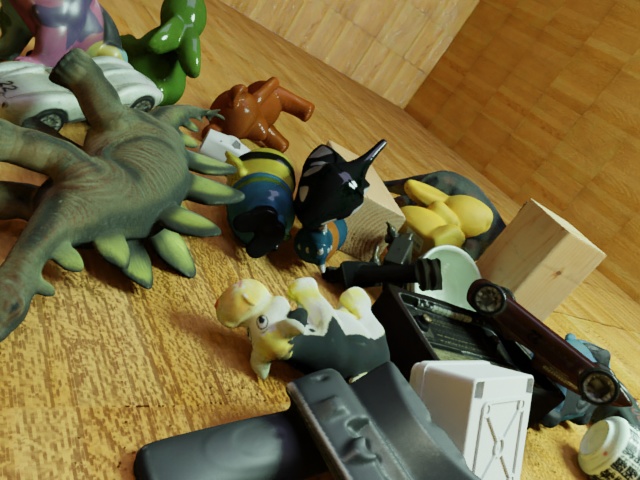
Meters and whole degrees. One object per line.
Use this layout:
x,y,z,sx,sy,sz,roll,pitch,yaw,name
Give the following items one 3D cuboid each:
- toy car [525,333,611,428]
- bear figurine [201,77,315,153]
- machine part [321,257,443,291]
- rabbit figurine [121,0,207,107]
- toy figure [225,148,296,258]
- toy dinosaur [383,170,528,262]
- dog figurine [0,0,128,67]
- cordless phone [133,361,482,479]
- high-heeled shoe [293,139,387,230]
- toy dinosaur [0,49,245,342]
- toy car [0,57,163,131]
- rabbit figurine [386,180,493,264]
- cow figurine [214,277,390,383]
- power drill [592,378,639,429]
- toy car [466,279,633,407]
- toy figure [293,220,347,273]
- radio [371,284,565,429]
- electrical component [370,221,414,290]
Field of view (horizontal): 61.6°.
0.302,0.179,0.707,0.161,0.109,0.103,3,13,-37,toy car
-0.098,-0.194,0.862,0.132,0.120,0.196,36,22,-9,bear figurine
0.074,0.041,0.636,0.139,0.039,0.084,-3,-11,37,machine part
-0.231,-0.296,0.801,0.121,0.170,0.159,22,23,-29,rabbit figurine
-0.066,-0.048,0.631,0.089,0.082,0.180,0,27,-12,toy figure
0.243,-0.047,0.962,0.405,0.192,0.131,46,21,24,toy dinosaur
-0.286,-0.290,0.614,0.109,0.219,0.191,33,18,29,dog figurine
-0.006,0.153,0.324,0.184,0.088,0.147,0,39,-39,cordless phone
-0.005,-0.051,0.649,0.086,0.145,0.249,46,-20,-8,high-heeled shoe
-0.174,-0.069,0.500,0.198,0.105,0.472,35,28,-22,toy dinosaur
-0.259,-0.158,0.575,0.073,0.056,0.202,41,37,14,toy car
0.187,-0.020,0.848,0.173,0.121,0.163,-23,42,-22,rabbit figurine
-0.009,0.086,0.460,0.167,0.068,0.098,14,35,-42,cow figurine
0.482,0.271,0.793,0.207,0.086,0.232,37,22,-7,power drill
0.249,0.116,0.602,0.202,0.053,0.089,42,9,24,toy car
0.000,0.000,0.659,0.154,0.058,0.064,-39,107,-75,toy figure
0.151,0.132,0.588,0.229,0.073,0.131,22,25,-37,radio
0.097,0.026,0.727,0.045,0.078,0.102,16,50,18,electrical component
